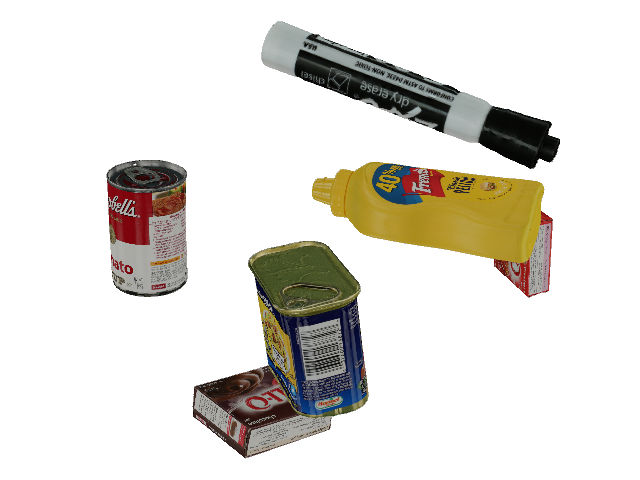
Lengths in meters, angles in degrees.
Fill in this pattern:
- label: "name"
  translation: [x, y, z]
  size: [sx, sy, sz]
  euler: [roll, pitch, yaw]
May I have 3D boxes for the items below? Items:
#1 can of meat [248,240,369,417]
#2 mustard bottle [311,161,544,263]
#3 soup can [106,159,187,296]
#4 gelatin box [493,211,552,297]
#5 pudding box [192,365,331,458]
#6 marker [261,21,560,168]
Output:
- label: "can of meat"
  translation: [-0.007, 0.059, 0.713]
  size: [0.057, 0.084, 0.102]
  euler: [-13, 24, -13]
- label: "mustard bottle"
  translation: [0.086, -0.029, 0.895]
  size: [0.192, 0.058, 0.096]
  euler: [9, 30, 16]
- label: "soup can"
  translation: [-0.149, -0.011, 0.926]
  size: [0.068, 0.102, 0.068]
  euler: [2, 25, -1]
- label: "gelatin box"
  translation: [0.211, 0.003, 1.124]
  size: [0.030, 0.089, 0.073]
  euler: [-14, 30, -16]
- label: "pudding box"
  translation: [-0.056, 0.166, 1.055]
  size: [0.113, 0.039, 0.090]
  euler: [-13, 29, -40]
- label: "marker"
  translation: [0.034, -0.056, 0.413]
  size: [0.121, 0.020, 0.020]
  euler: [23, 6, 14]
